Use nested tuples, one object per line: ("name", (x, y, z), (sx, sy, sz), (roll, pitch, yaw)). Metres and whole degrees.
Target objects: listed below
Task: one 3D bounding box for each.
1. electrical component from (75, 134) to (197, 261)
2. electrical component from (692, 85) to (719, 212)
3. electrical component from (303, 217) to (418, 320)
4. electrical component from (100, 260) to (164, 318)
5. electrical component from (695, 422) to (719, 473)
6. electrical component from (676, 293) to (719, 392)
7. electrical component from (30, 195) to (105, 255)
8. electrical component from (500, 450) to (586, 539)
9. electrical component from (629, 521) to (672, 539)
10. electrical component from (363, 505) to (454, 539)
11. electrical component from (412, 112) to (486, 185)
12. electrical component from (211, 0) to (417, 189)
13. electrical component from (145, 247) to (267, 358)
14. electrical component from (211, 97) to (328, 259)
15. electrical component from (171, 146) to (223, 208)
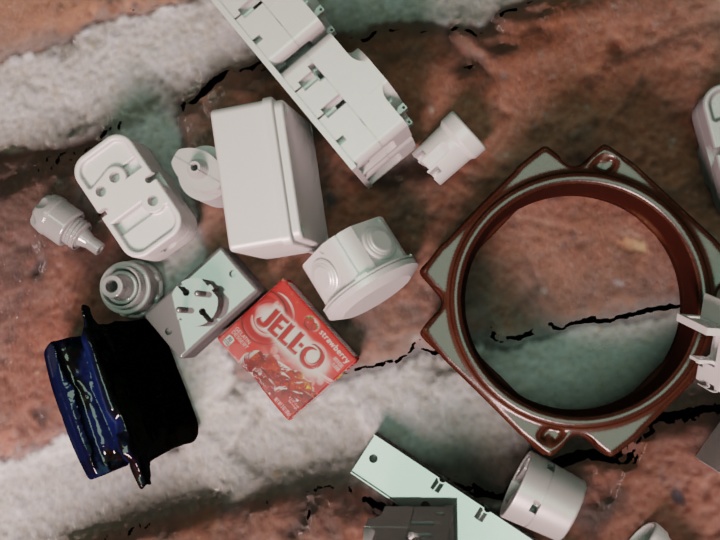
("electrical component", (-0.177, -0.056, 0.861), (0.054, 0.059, 0.095), (-36, 83, 4))
("electrical component", (0.287, -0.090, 0.805), (0.054, 0.059, 0.095), (-14, 85, 6))
("electrical component", (0.000, 0.000, 0.827), (0.080, 0.080, 0.051), (-33, 78, 4))
("electrical component", (-0.187, 0.014, 0.857), (0.048, 0.062, 0.048), (0, 87, 7))
("electrical component", (0.300, 0.112, 0.729), (0.060, 0.186, 0.105), (35, 92, 8))
("electrical component", (0.260, 0.052, 0.732), (0.081, 0.042, 0.063), (4, 101, -11))
("electrical component", (-0.237, -0.034, 0.881), (0.061, 0.035, 0.035), (34, 91, 5))
("electrical component", (0.139, 0.172, 0.813), (0.047, 0.055, 0.055), (26, 90, 4))
("electrical component", (0.226, 0.219, 0.807), (0.046, 0.040, 0.040), (41, 92, 2))
("electrical component", (0.038, 0.259, 0.792), (0.062, 0.089, 0.150), (-1, 95, 8))
("electrical component", (0.069, -0.095, 0.844), (0.046, 0.040, 0.040), (-42, 83, 9))
("electrical component", (-0.035, -0.158, 0.826), (0.060, 0.105, 0.186), (-40, 83, 3))
("electrical component", (-0.125, 0.026, 0.842), (0.083, 0.076, 0.047), (-42, 83, 3))
("electrical component", (-0.068, -0.066, 0.824), (0.056, 0.109, 0.108), (-9, 86, 9))
("electrical component", (-0.119, -0.075, 0.844), (0.043, 0.081, 0.043), (0, 87, 7))
